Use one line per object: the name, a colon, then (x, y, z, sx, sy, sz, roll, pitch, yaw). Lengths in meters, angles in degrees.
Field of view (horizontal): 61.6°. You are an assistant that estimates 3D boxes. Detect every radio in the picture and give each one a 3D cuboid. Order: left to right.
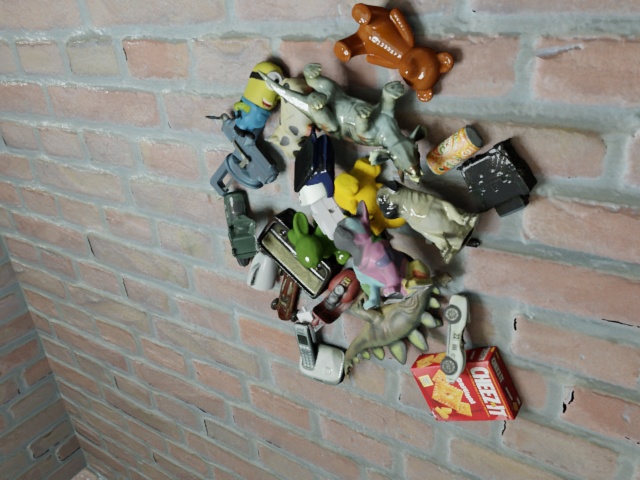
radio: (-0.051, 0.032, 1.421, 0.230, 0.073, 0.131, 43, 133, 9)

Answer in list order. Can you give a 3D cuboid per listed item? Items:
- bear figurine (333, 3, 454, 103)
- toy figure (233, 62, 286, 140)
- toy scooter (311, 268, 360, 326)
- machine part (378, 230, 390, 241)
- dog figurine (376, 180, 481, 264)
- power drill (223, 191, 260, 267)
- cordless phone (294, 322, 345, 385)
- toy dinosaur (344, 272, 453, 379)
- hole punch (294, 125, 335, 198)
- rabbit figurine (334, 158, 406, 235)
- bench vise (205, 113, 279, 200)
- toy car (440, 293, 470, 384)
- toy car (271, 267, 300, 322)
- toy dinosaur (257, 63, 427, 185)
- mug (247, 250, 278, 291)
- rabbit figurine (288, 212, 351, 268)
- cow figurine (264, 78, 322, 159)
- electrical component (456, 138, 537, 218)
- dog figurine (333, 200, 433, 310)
bear figurine: (0.144, -0.352, 1.026, 0.196, 0.132, 0.120, 49, 136, 12)
toy figure: (-0.147, -0.328, 1.256, 0.089, 0.082, 0.180, 35, 107, 7)
toy scooter: (0.035, 0.158, 1.385, 0.075, 0.135, 0.183, 40, 131, 15)
machine part: (0.129, 0.038, 1.272, 0.084, 0.039, 0.139, -19, 62, 37)
dog figurine: (0.220, -0.054, 1.117, 0.191, 0.172, 0.121, 36, 91, 25)
power drill: (-0.211, -0.012, 1.464, 0.086, 0.207, 0.231, -8, 105, -6)
cordless phone: (0.000, 0.309, 1.511, 0.147, 0.089, 0.184, 8, 126, 34)
toy dinosaur: (0.171, 0.208, 1.329, 0.198, 0.105, 0.471, 50, 132, 3)
hole punch: (0.000, -0.166, 1.199, 0.092, 0.142, 0.115, 13, 149, -15)
rabbit figurine: (0.119, -0.075, 1.202, 0.173, 0.122, 0.162, 29, 133, 21)
bench vise: (-0.220, -0.201, 1.386, 0.223, 0.129, 0.240, 45, 123, 0)
toy car: (0.307, 0.221, 1.209, 0.056, 0.073, 0.201, 3, 88, 21)
toy car: (-0.090, 0.153, 1.535, 0.089, 0.053, 0.202, 33, 131, 23)
toy dinosaur: (0.063, -0.250, 1.116, 0.405, 0.131, 0.192, 29, 160, 26)
mug: (-0.166, 0.081, 1.521, 0.081, 0.109, 0.107, 29, 115, 29)
rabbit figurine: (-0.003, -0.004, 1.297, 0.159, 0.170, 0.121, 37, 132, 14)
cow figurine: (-0.061, -0.280, 1.250, 0.127, 0.085, 0.194, 18, 126, 22)
electrical component: (0.350, -0.114, 1.048, 0.115, 0.058, 0.134, -30, 94, 45)
dog figurine: (0.126, 0.024, 1.149, 0.108, 0.191, 0.219, -42, 64, 52)
